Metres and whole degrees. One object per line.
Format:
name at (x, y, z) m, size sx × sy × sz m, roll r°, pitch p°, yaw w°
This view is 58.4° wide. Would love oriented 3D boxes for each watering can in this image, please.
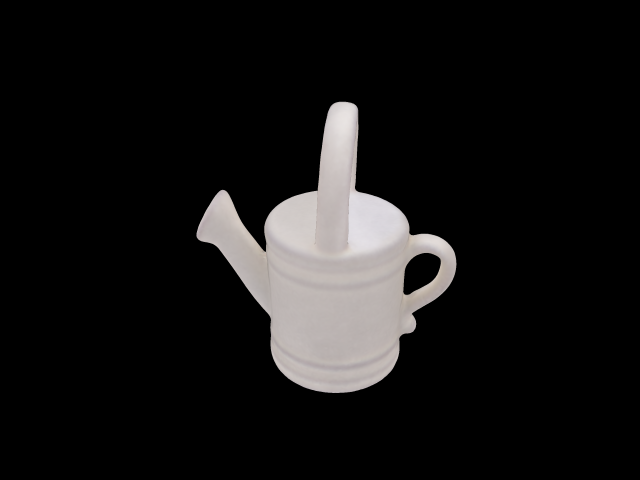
watering can at (0.003, 0.003, 0.398) m, size 0.173 × 0.194 × 0.100 m, roll -7°, pitch 31°, yaw -11°
